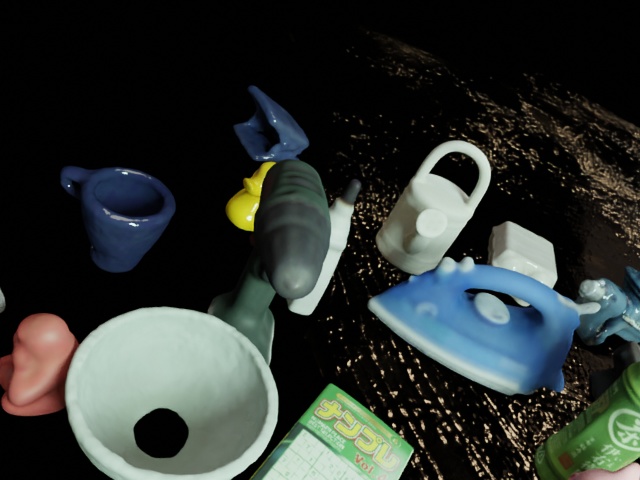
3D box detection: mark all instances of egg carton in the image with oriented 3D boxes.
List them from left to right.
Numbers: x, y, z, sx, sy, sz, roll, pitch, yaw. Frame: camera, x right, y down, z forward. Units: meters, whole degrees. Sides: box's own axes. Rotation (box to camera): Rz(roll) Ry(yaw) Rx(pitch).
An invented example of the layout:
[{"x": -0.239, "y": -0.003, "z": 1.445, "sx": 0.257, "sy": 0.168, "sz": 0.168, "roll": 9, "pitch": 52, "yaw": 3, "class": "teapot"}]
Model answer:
[{"x": 0.317, "y": 0.036, "z": 0.911, "sx": 0.107, "sy": 0.069, "sz": 0.150, "roll": 27, "pitch": 34, "yaw": -1, "class": "egg carton"}]

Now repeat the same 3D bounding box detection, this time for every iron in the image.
[{"x": 0.203, "y": 0.084, "z": 0.705, "sx": 0.258, "sy": 0.141, "sz": 0.118, "roll": 23, "pitch": 35, "yaw": -7, "class": "iron"}]

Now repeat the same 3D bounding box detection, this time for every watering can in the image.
[{"x": 0.164, "y": -0.046, "z": 0.801, "sx": 0.101, "sy": 0.194, "sz": 0.172, "roll": 18, "pitch": 36, "yaw": -14, "class": "watering can"}]

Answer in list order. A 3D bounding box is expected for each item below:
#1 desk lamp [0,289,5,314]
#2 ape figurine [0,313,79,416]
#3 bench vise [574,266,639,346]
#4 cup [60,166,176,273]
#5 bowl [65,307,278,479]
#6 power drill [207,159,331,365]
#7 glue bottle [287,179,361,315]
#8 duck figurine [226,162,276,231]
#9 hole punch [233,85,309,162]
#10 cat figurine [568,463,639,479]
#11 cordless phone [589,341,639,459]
[{"x": -0.342, "y": -0.027, "z": 0.408, "sx": 0.204, "sy": 0.213, "sz": 0.117, "roll": -13, "pitch": 51, "yaw": -44, "class": "desk lamp"}, {"x": -0.218, "y": 0.091, "z": 0.449, "sx": 0.076, "sy": 0.092, "sz": 0.078, "roll": 22, "pitch": 35, "yaw": -9, "class": "ape figurine"}, {"x": 0.490, "y": 0.077, "z": 0.844, "sx": 0.208, "sy": 0.219, "sz": 0.121, "roll": -3, "pitch": 45, "yaw": -37, "class": "bench vise"}, {"x": -0.216, "y": -0.019, "z": 0.589, "sx": 0.118, "sy": 0.095, "sz": 0.092, "roll": 25, "pitch": 34, "yaw": -4, "class": "cup"}, {"x": -0.123, "y": 0.139, "z": 0.469, "sx": 0.168, "sy": 0.074, "sz": 0.167, "roll": 19, "pitch": 35, "yaw": -14, "class": "bowl"}, {"x": -0.048, "y": 0.031, "z": 0.542, "sx": 0.076, "sy": 0.208, "sz": 0.229, "roll": 19, "pitch": 35, "yaw": -13, "class": "power drill"}, {"x": 0.006, "y": 0.002, "z": 0.647, "sx": 0.037, "sy": 0.173, "sz": 0.078, "roll": 14, "pitch": 37, "yaw": -19, "class": "glue bottle"}, {"x": -0.068, "y": -0.064, "z": 0.759, "sx": 0.105, "sy": 0.086, "sz": 0.077, "roll": -14, "pitch": 52, "yaw": -44, "class": "duck figurine"}, {"x": -0.071, "y": -0.184, "z": 0.906, "sx": 0.101, "sy": 0.091, "sz": 0.108, "roll": -2, "pitch": 44, "yaw": -36, "class": "hole punch"}, {"x": 0.283, "y": 0.260, "z": 0.556, "sx": 0.128, "sy": 0.117, "sz": 0.067, "roll": 11, "pitch": 38, "yaw": -23, "class": "cat figurine"}, {"x": 0.435, "y": 0.171, "z": 0.716, "sx": 0.094, "sy": 0.185, "sz": 0.147, "roll": 26, "pitch": 34, "yaw": -3, "class": "cordless phone"}]
